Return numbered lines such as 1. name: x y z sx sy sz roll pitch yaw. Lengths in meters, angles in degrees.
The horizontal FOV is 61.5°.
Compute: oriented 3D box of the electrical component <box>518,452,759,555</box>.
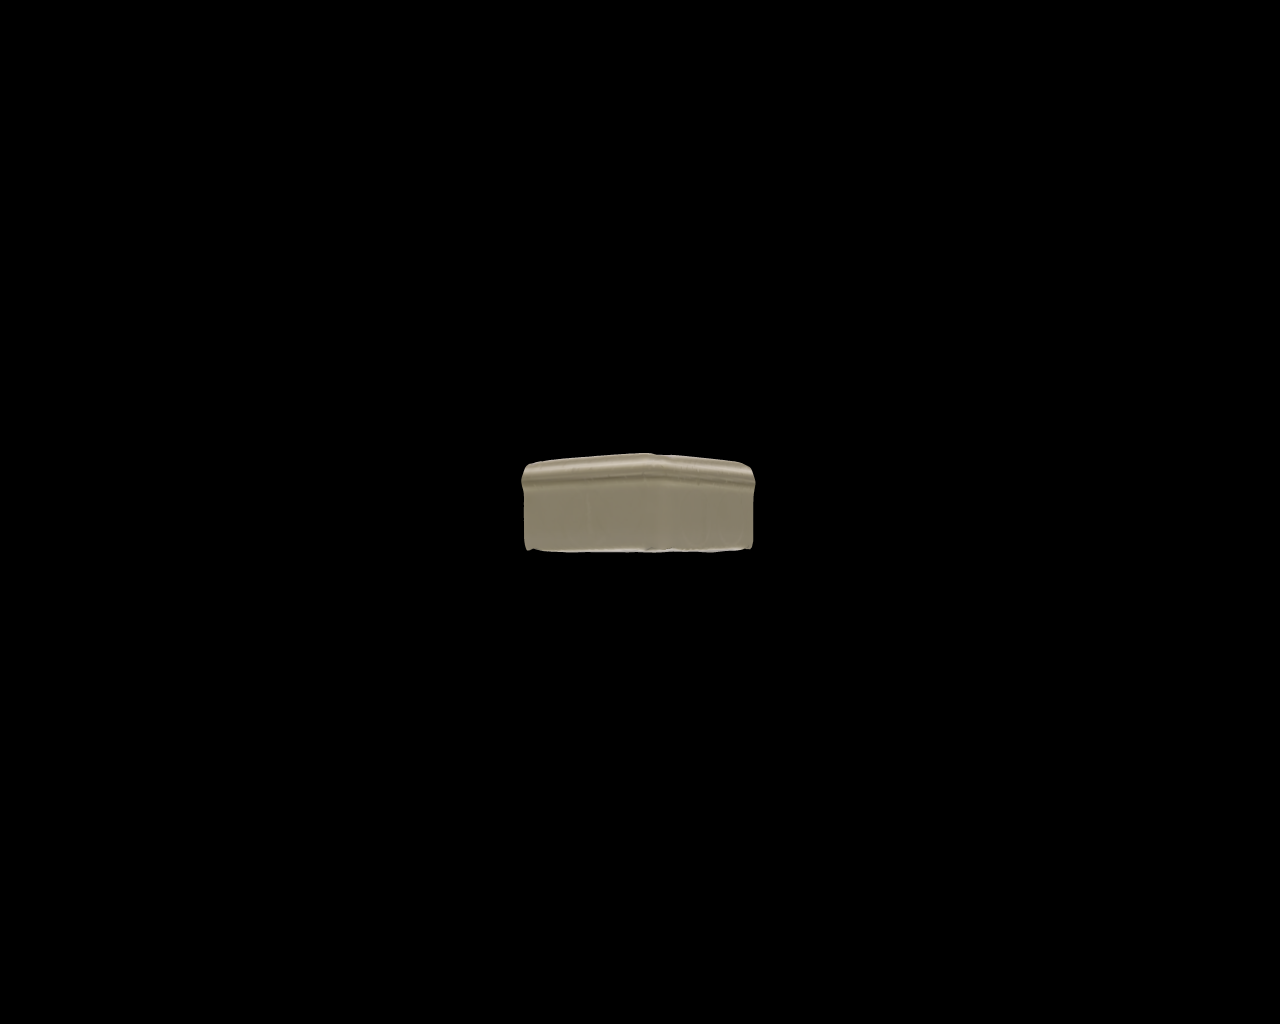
1. electrical component: 0.001 -0.003 0.650 0.109 0.056 0.109 -1 -2 34
